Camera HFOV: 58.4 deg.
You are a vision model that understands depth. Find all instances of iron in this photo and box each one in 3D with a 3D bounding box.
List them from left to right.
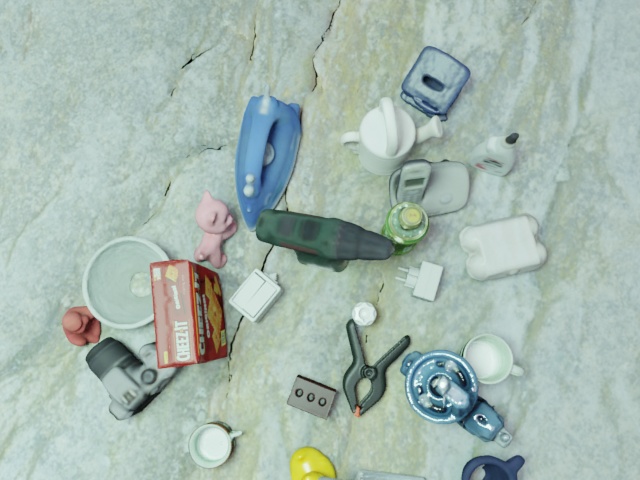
[{"bbox_3d":[-0.109,-0.151,1.048,0.118,0.141,0.258,9,82,3],"label":"iron"}]

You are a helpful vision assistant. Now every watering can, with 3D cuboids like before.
[{"bbox_3d":[0.127,-0.191,1.022,0.173,0.194,0.101,-27,81,-2],"label":"watering can"}]

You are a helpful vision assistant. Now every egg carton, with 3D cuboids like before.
[{"bbox_3d":[0.334,0.014,1.047,0.150,0.069,0.107,-14,81,-1],"label":"egg carton"}]

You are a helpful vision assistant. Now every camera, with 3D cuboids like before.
[{"bbox_3d":[-0.340,0.227,1.017,0.136,0.101,0.143,43,85,7],"label":"camera"}]

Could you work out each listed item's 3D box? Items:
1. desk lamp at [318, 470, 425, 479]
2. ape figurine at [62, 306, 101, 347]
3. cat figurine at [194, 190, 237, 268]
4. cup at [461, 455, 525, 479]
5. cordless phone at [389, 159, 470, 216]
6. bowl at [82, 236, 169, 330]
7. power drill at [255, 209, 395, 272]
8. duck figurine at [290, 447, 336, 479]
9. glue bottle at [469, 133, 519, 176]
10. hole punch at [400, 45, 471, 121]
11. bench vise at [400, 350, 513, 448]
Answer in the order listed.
[{"bbox_3d":[0.080,0.439,0.915,0.203,0.213,0.118,4,81,2],"label":"desk lamp"},{"bbox_3d":[-0.436,0.150,1.036,0.076,0.092,0.078,44,85,8],"label":"ape figurine"},{"bbox_3d":[-0.198,-0.019,1.042,0.067,0.118,0.128,14,82,4],"label":"cat figurine"},{"bbox_3d":[0.289,0.399,0.976,0.118,0.095,0.091,-36,82,-4],"label":"cup"},{"bbox_3d":[0.198,-0.103,1.010,0.147,0.185,0.094,-11,81,0],"label":"cordless phone"},{"bbox_3d":[-0.341,0.081,1.052,0.167,0.075,0.167,0,81,2],"label":"bowl"},{"bbox_3d":[0.009,0.004,0.987,0.229,0.208,0.076,12,82,4],"label":"power drill"},{"bbox_3d":[-0.014,0.413,0.987,0.077,0.086,0.104,-29,81,-3],"label":"duck figurine"},{"bbox_3d":[0.321,-0.159,1.022,0.078,0.173,0.037,16,82,4],"label":"glue bottle"},{"bbox_3d":[0.218,-0.295,1.087,0.108,0.091,0.101,33,84,6],"label":"hole punch"},{"bbox_3d":[0.236,0.255,0.937,0.207,0.220,0.121,21,82,5],"label":"bench vise"}]
